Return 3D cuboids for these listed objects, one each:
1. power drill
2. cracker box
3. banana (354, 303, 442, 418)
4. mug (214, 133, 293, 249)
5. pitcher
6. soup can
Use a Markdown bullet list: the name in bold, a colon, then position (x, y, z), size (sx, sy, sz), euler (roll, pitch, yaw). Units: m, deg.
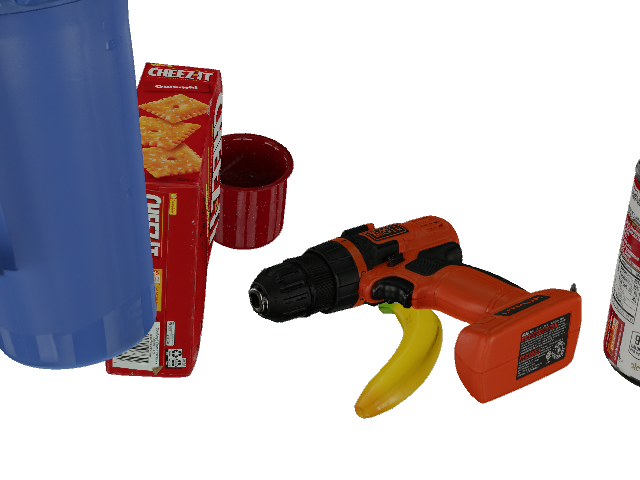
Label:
- **power drill**: position (0.068, 0.042, 0.738), size (0.184, 0.057, 0.188), euler (-18, 32, -34)
- **cracker box**: position (-0.117, -0.022, 0.826), size (0.072, 0.164, 0.213), euler (5, 30, -3)
- **banana**: position (0.079, 0.105, 0.997), size (0.070, 0.037, 0.197), euler (-21, 18, 19)
- **mug**: position (-0.085, -0.042, 1.037), size (0.117, 0.081, 0.093), euler (-19, 46, -26)
- **pitcher**: position (-0.177, -0.041, 0.660), size (0.149, 0.243, 0.145), euler (-10, 27, -12)
- **soup can**: position (0.176, 0.016, 0.510), size (0.068, 0.102, 0.068), euler (2, 27, -1)
